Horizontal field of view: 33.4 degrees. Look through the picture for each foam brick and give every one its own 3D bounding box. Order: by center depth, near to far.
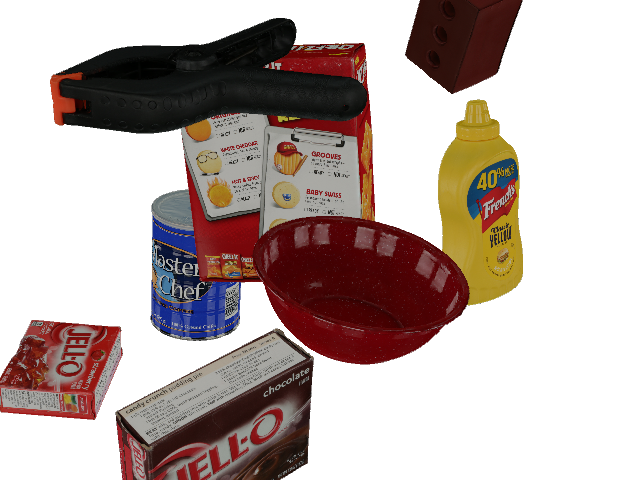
[{"bbox_3d":[0.102,-0.154,0.758,0.051,0.078,0.053,-29,60,-31],"label":"foam brick"}]

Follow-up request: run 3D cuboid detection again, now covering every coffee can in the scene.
[{"bbox_3d":[-0.137,0.026,1.191,0.103,0.140,0.103,4,24,-2],"label":"coffee can"}]

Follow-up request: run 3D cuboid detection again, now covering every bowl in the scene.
[{"bbox_3d":[0.026,0.043,0.791,0.162,0.055,0.162,8,28,-5],"label":"bowl"}]

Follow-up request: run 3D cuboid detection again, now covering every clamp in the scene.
[{"bbox_3d":[-0.069,-0.097,0.618,0.171,0.039,0.120,-4,26,-14],"label":"clamp"}]

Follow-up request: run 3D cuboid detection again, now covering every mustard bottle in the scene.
[{"bbox_3d":[0.154,-0.040,1.031,0.096,0.191,0.058,-21,24,-37],"label":"mustard bottle"}]

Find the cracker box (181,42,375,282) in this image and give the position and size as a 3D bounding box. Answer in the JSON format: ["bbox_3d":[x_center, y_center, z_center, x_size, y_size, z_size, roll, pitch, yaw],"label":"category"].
[{"bbox_3d":[-0.036,-0.069,0.978,0.164,0.214,0.072,1,22,13],"label":"cracker box"}]

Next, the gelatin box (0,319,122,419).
[{"bbox_3d":[-0.198,0.097,0.820,0.073,0.030,0.089,5,30,3],"label":"gelatin box"}]

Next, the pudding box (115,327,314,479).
[{"bbox_3d":[-0.058,0.112,0.602,0.113,0.090,0.039,-28,48,-33],"label":"pudding box"}]
